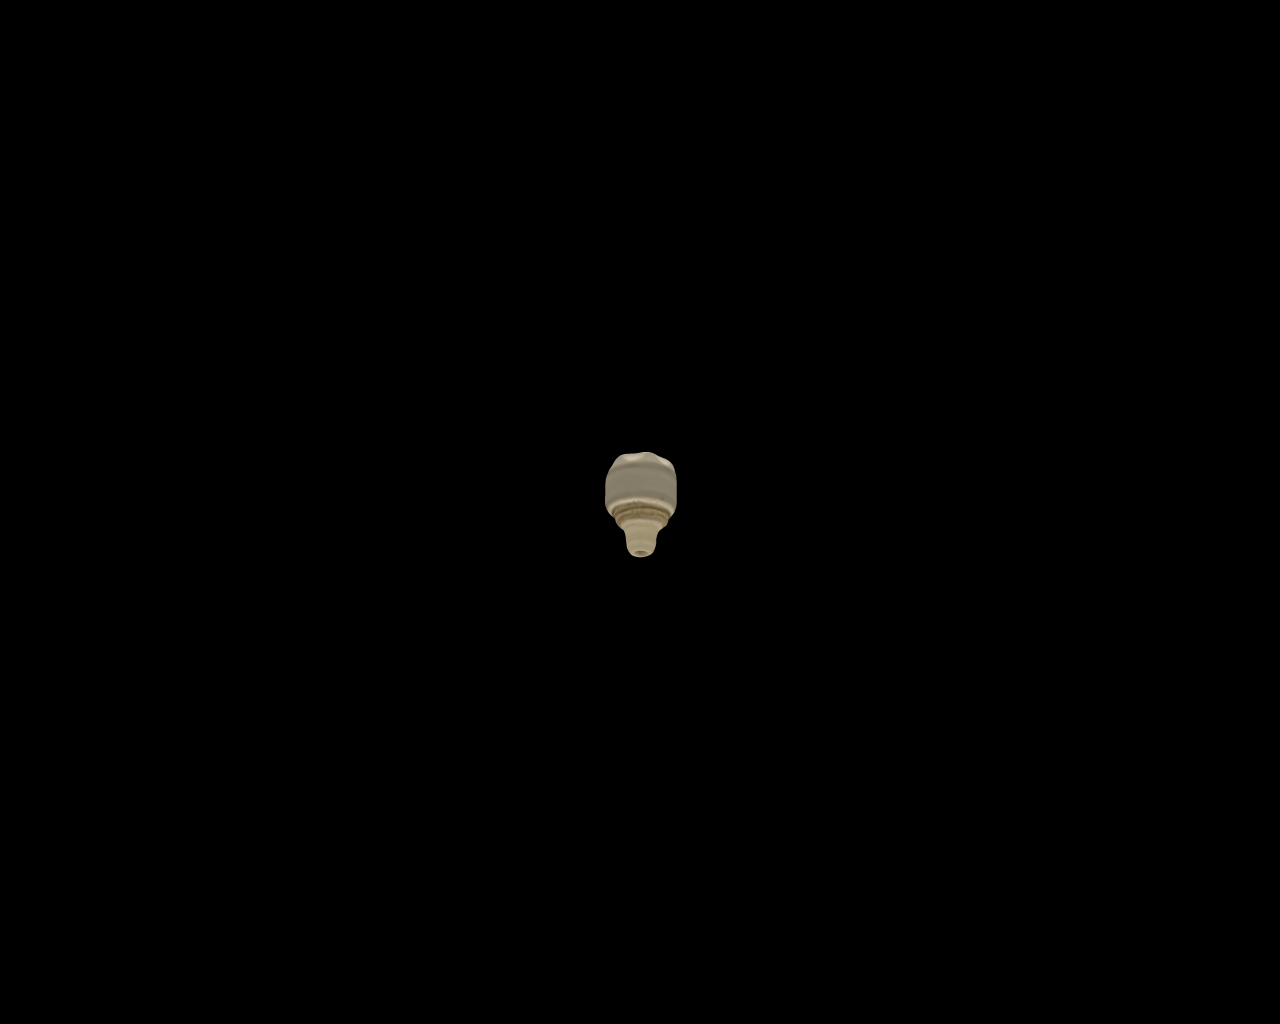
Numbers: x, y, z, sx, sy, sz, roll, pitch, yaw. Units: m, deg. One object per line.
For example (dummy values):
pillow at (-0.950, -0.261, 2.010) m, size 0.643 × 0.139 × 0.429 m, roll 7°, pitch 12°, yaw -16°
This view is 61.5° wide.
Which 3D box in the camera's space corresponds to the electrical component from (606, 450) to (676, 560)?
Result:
electrical component at (0.001, -0.003, 0.650) m, size 0.043 × 0.062 × 0.043 m, roll 0°, pitch -24°, yaw 0°
